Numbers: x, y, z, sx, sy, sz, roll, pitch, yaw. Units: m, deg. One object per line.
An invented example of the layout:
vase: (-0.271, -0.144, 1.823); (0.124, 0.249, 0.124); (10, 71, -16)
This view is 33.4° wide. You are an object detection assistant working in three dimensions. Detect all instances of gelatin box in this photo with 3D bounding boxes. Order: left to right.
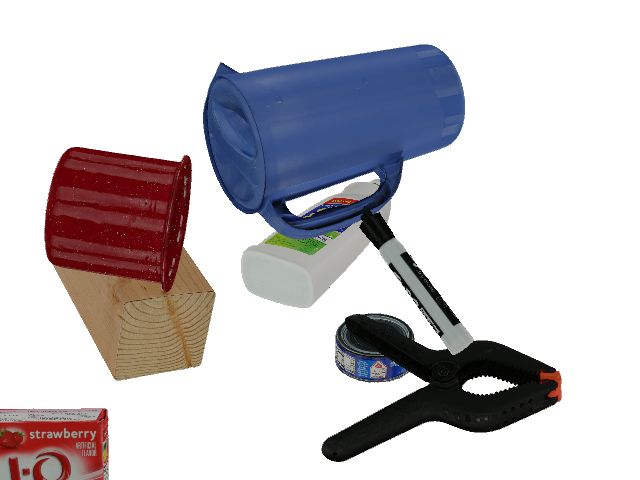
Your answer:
gelatin box: (-0.153, 0.124, 0.542); (0.089, 0.073, 0.030); (0, 6, -4)

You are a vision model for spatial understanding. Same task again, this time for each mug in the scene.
mug: (-0.134, -0.021, 0.724); (0.081, 0.093, 0.117); (9, 19, -1)

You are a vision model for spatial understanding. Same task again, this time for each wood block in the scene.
wood block: (-0.189, 0.029, 1.033); (0.090, 0.091, 0.206); (-6, 36, -31)

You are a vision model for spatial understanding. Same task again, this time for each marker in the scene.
marker: (0.066, 0.028, 0.764); (0.020, 0.121, 0.020); (-33, -15, -10)

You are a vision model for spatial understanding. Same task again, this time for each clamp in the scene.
clamp: (0.104, 0.136, 0.944); (0.210, 0.036, 0.164); (4, 44, 18)

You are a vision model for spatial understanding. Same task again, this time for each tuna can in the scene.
tuna can: (0.058, 0.114, 1.144); (0.086, 0.034, 0.086); (-1, 29, 0)

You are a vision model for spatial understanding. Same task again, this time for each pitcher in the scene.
pitcher: (0.021, -0.108, 1.039); (0.242, 0.149, 0.145); (-16, 28, -25)

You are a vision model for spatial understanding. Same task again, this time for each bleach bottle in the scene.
bleach bottle: (0.010, -0.012, 1.324); (0.103, 0.068, 0.250); (16, 36, 25)
